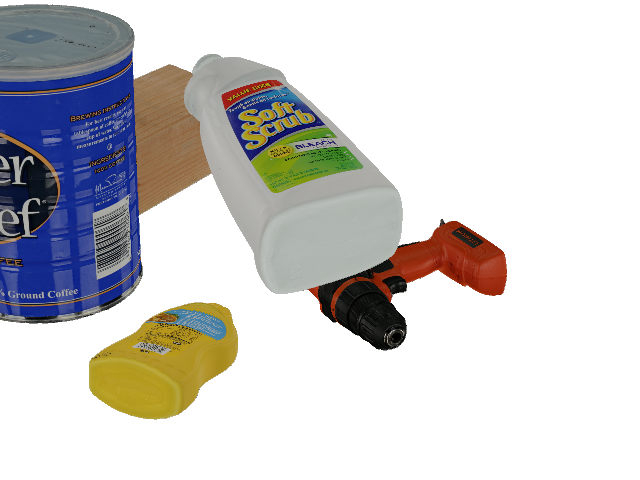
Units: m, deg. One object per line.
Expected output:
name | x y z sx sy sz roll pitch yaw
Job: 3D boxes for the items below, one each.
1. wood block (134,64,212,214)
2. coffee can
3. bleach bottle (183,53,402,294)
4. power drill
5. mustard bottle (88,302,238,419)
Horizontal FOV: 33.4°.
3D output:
wood block | -0.183 -0.092 1.048 0.090 0.091 0.205 26 36 22
coffee can | -0.148 -0.042 0.564 0.103 0.140 0.103 2 28 -1
bleach bottle | -0.042 -0.066 0.748 0.102 0.068 0.251 -16 39 -20
power drill | 0.089 0.041 1.067 0.187 0.057 0.185 -12 28 -23
mustard bottle | -0.133 0.103 1.022 0.096 0.058 0.191 10 20 18
